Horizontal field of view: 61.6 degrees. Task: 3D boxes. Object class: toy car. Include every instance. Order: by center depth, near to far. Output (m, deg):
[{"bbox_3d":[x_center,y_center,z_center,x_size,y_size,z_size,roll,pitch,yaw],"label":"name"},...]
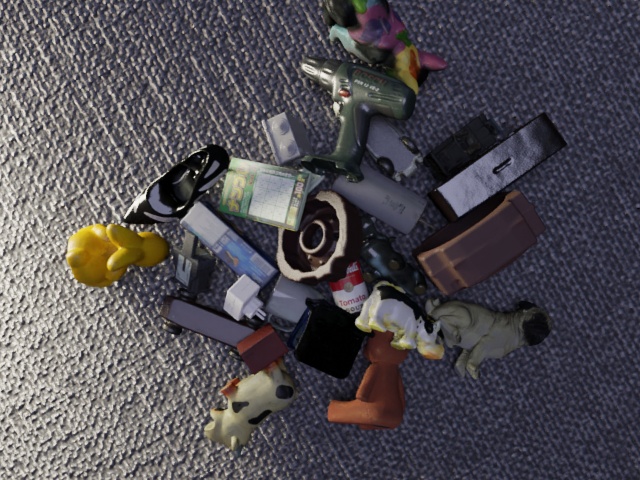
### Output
[{"bbox_3d":[0.107,-0.197,1.000,0.073,0.056,0.202,-41,85,5],"label":"toy car"},{"bbox_3d":[-0.207,0.160,1.032,0.202,0.053,0.089,21,89,-2],"label":"toy car"}]

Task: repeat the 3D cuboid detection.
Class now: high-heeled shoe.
[{"bbox_3d":[-0.272,-0.093,0.983,0.249,0.145,0.086,-32,89,2],"label":"high-heeled shoe"}]

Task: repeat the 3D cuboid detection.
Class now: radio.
[{"bbox_3d":[0.305,-0.122,0.956,0.229,0.131,0.073,-34,89,4],"label":"radio"}]

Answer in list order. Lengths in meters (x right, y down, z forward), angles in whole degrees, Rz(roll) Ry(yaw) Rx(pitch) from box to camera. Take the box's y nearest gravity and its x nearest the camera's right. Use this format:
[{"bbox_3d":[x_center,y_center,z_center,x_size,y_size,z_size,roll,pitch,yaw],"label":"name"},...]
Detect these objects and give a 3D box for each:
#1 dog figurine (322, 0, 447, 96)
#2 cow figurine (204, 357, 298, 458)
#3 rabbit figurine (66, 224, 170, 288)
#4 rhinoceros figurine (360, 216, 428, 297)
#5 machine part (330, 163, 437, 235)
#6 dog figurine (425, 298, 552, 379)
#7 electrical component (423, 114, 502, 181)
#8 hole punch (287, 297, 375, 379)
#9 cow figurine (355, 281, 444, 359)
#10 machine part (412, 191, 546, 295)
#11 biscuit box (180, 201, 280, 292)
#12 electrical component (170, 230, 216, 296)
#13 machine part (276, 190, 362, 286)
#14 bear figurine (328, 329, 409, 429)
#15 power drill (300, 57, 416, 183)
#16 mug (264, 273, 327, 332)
[{"bbox_3d":[0.118,-0.356,0.944,0.108,0.191,0.219,-44,73,-3],"label":"dog figurine"},{"bbox_3d":[-0.131,0.319,1.019,0.195,0.085,0.127,-32,84,2],"label":"cow figurine"},{"bbox_3d":[-0.372,0.016,1.003,0.173,0.162,0.122,-4,79,-14],"label":"rabbit figurine"},{"bbox_3d":[0.124,0.035,0.984,0.190,0.112,0.073,45,122,-11],"label":"rhinoceros figurine"},{"bbox_3d":[0.109,-0.081,0.995,0.243,0.079,0.079,31,93,3],"label":"machine part"},{"bbox_3d":[0.310,0.144,0.990,0.190,0.121,0.172,-32,93,-10],"label":"dog figurine"},{"bbox_3d":[0.257,-0.167,0.966,0.134,0.115,0.058,-36,91,5],"label":"electrical component"},{"bbox_3d":[0.012,0.173,0.962,0.142,0.092,0.115,28,81,-9],"label":"hole punch"},{"bbox_3d":[0.153,0.142,0.941,0.167,0.068,0.098,30,68,-18],"label":"cow figurine"},{"bbox_3d":[0.268,0.005,0.926,0.201,0.201,0.087,-37,92,3],"label":"machine part"},{"bbox_3d":[-0.166,0.012,1.021,0.203,0.063,0.059,42,93,1],"label":"biscuit box"},{"bbox_3d":[-0.237,0.036,1.003,0.075,0.048,0.119,25,114,30],"label":"electrical component"},{"bbox_3d":[-0.002,-0.003,0.971,0.179,0.056,0.179,-13,70,38],"label":"machine part"},{"bbox_3d":[0.101,0.245,0.997,0.132,0.120,0.196,-20,58,43],"label":"bear figurine"},{"bbox_3d":[0.038,-0.212,0.943,0.232,0.086,0.207,18,77,21],"label":"power drill"},{"bbox_3d":[-0.046,0.127,1.011,0.107,0.081,0.109,24,101,-3],"label":"mug"}]
